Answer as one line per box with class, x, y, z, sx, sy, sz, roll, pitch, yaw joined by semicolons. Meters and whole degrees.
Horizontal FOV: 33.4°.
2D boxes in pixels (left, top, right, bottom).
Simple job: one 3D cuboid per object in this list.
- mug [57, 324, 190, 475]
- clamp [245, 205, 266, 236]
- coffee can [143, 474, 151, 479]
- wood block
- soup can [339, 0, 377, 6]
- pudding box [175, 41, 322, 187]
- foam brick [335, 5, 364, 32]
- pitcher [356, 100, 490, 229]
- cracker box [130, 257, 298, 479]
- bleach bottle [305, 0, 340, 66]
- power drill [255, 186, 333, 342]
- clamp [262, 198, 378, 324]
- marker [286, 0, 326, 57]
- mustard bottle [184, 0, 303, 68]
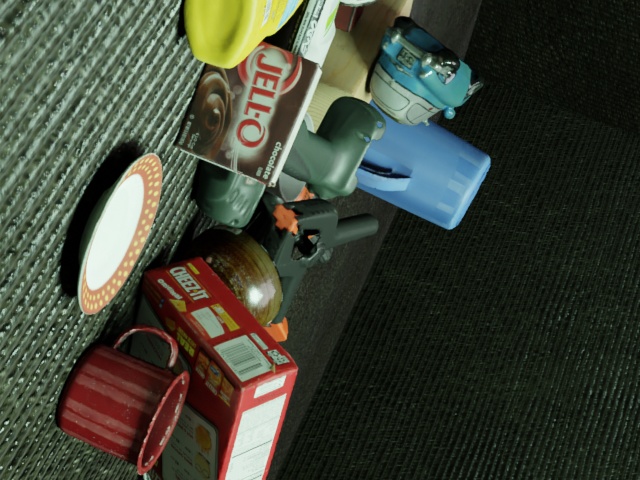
mug;-0.161;0.127;0.896;0.093;0.081;0.117;34;78;-82
clamp;-0.058;-0.032;1.351;0.120;0.039;0.171;85;23;-70
coffee can;-0.146;0.262;1.312;0.140;0.103;0.103;-36;147;-76
wood block;0.031;-0.219;1.245;0.091;0.090;0.206;101;14;-54
soup can;0.035;-0.297;1.076;0.102;0.068;0.068;91;20;-45
pudding box;-0.060;-0.113;0.905;0.039;0.090;0.113;-9;120;-82
foam brick;0.026;-0.281;1.178;0.053;0.051;0.078;-60;169;-52
pitcher;0.086;-0.109;1.358;0.149;0.243;0.145;-59;172;-14
cracker box;-0.110;0.149;0.991;0.071;0.164;0.214;-17;137;-37
bleach bottle;-0.008;-0.239;1.027;0.251;0.068;0.102;106;9;-51
power drill;-0.046;0.024;1.273;0.184;0.057;0.187;60;39;-47
clamp;-0.007;0.001;1.100;0.164;0.036;0.210;-42;160;-10
marker;-0.016;-0.176;0.927;0.020;0.020;0.121;-26;138;-79
mustard bottle;-0.045;-0.209;0.852;0.191;0.058;0.096;-55;159;-59
